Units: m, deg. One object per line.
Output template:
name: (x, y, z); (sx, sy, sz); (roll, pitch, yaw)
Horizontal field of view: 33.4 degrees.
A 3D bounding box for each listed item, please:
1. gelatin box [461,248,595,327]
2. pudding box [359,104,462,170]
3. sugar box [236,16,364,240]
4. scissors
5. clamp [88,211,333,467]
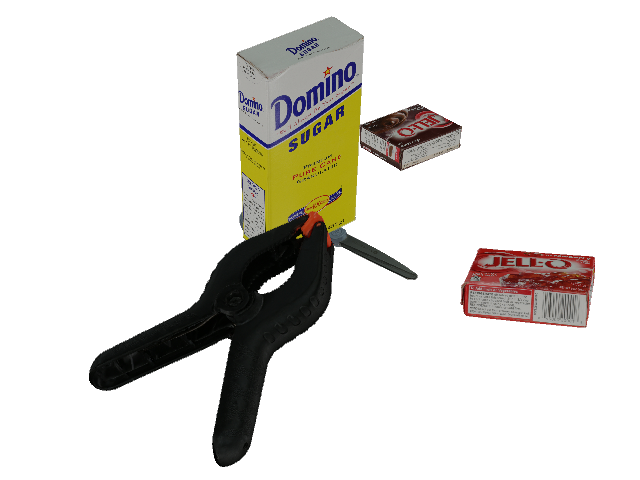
gelatin box: (0.153, 0.032, 0.779); (0.089, 0.030, 0.073); (5, 21, 16)
pudding box: (0.124, -0.143, 1.466); (0.113, 0.039, 0.090); (-25, 40, -30)
sugar box: (-0.015, -0.076, 0.831); (0.093, 0.176, 0.048); (-27, 50, -28)
scissors: (-0.004, 0.000, 1.061); (0.096, 0.016, 0.202); (-28, 49, -23)
clamp: (-0.043, 0.054, 0.634); (0.120, 0.171, 0.039); (36, -20, 33)
